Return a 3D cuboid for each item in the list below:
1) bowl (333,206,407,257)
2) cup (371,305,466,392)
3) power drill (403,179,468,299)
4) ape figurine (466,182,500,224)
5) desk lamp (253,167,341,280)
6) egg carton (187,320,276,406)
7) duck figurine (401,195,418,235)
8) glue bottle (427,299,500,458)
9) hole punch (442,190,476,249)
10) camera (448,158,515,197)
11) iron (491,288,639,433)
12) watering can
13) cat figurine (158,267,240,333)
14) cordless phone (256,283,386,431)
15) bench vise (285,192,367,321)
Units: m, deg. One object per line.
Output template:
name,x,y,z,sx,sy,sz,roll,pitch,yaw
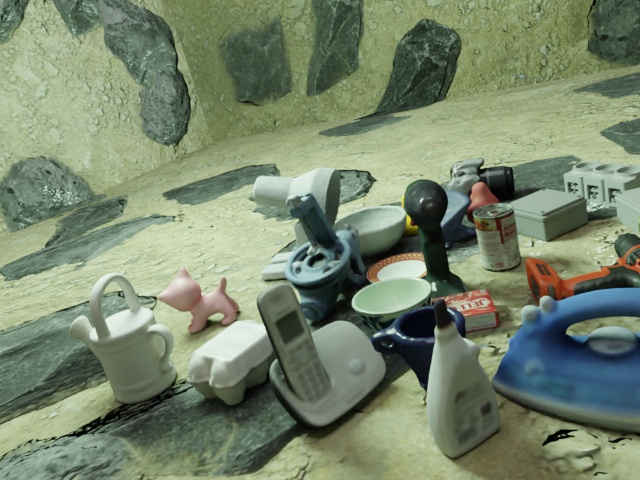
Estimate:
bowl,0.106,-0.010,1.197,0.167,0.075,0.167,-13,19,5
cup,0.128,0.145,0.713,0.117,0.095,0.091,-12,19,8
power drill,0.180,-0.001,0.910,0.075,0.209,0.229,-13,19,6
ape figurine,0.337,-0.076,1.184,0.078,0.092,0.076,-16,19,-2
desk lamp,-0.043,-0.037,1.172,0.202,0.214,0.118,-8,20,20
egg carton,-0.118,0.176,0.850,0.107,0.069,0.151,1,25,39
duck figurine,0.201,-0.062,1.254,0.104,0.086,0.077,-8,20,19
glue bottle,0.141,0.139,0.599,0.078,0.173,0.037,-23,21,-21
hole punch,0.250,-0.043,1.156,0.101,0.091,0.108,-20,20,-14
camera,0.369,-0.133,1.307,0.136,0.101,0.143,-7,21,23
iron,0.302,0.110,0.607,0.257,0.141,0.119,-4,22,30
watering can,-0.307,0.146,0.884,0.173,0.194,0.101,-14,19,2
cat figurine,-0.225,0.105,1.057,0.128,0.118,0.067,-15,19,0
cordless phone,-0.002,0.127,0.722,0.148,0.185,0.093,-30,24,-37
bench vise,-0.002,0.006,1.010,0.121,0.220,0.207,-10,20,14
